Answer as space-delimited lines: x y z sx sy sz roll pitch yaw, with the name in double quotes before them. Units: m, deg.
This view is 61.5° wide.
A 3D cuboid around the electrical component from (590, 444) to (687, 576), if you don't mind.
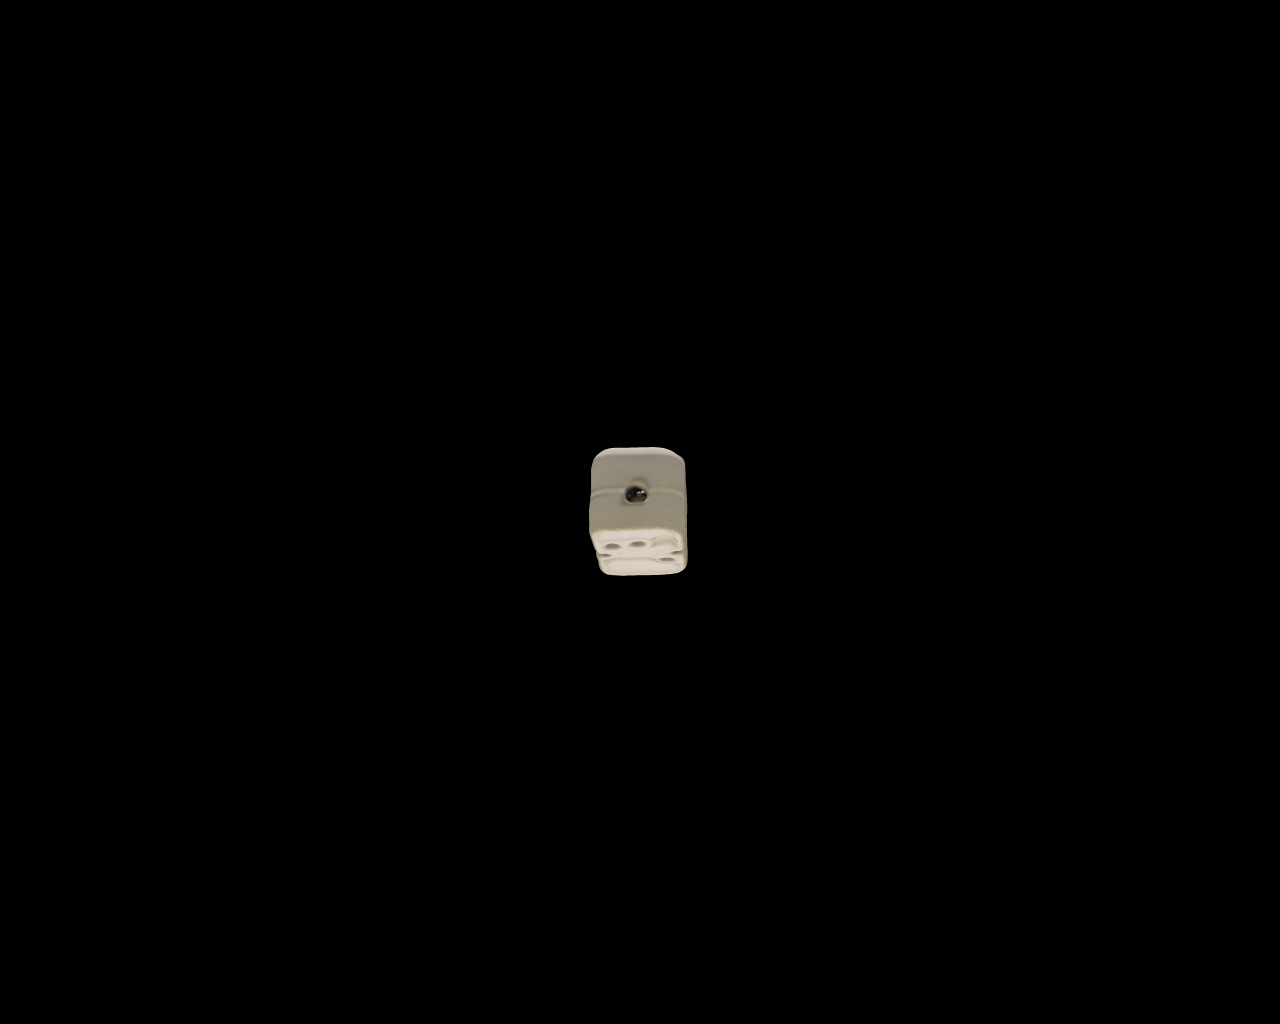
"electrical component" 0.001 -0.003 0.650 0.054 0.059 0.095 -1 -19 3
